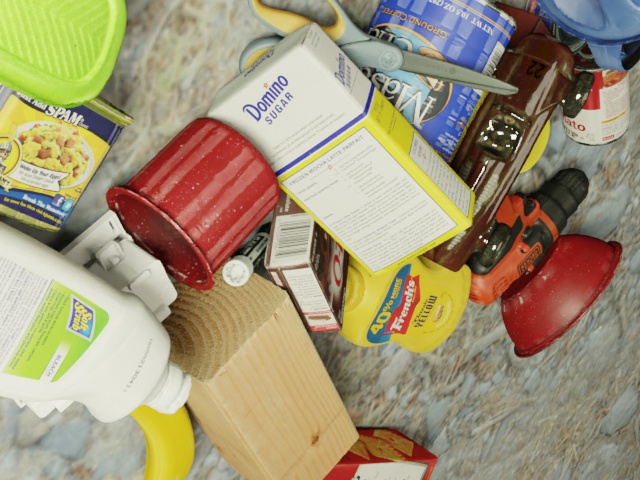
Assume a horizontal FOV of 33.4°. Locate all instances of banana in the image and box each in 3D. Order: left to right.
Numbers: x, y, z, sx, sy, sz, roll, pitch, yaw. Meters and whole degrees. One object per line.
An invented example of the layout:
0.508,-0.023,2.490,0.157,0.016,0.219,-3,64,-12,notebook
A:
-0.133,0.137,0.803,0.069,0.037,0.198,-38,139,-26,banana

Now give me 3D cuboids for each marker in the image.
-0.048,0.009,0.782,0.121,0.020,0.020,-56,165,-74,marker

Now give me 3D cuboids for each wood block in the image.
-0.052,0.115,0.839,0.090,0.090,0.206,-46,141,-19,wood block

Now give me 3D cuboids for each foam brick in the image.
0.176,-0.164,0.944,0.051,0.053,0.078,-58,144,-2,foam brick

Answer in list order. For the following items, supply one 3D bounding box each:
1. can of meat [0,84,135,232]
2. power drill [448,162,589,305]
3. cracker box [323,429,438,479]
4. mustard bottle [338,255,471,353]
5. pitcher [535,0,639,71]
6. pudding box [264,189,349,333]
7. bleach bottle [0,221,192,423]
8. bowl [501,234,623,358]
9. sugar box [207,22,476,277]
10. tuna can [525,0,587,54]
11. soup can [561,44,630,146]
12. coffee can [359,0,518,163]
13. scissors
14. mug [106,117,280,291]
-0.170,-0.059,0.610,0.102,0.058,0.084,29,93,-53,can of meat
0.194,-0.045,1.042,0.184,0.057,0.187,-46,142,-16,power drill
0.005,0.267,1.026,0.213,0.072,0.164,12,104,-51,cracker box
0.059,0.049,0.949,0.191,0.058,0.096,12,108,-52,mustard bottle
0.289,-0.267,0.925,0.242,0.145,0.149,-42,177,-38,pitcher
-0.005,0.001,0.813,0.090,0.039,0.113,64,28,-48,pudding box
-0.180,0.047,0.596,0.250,0.068,0.102,33,84,-34,bleach bottle
0.242,0.047,1.125,0.162,0.055,0.162,-50,-176,4,bowl
0.017,-0.058,0.737,0.176,0.093,0.048,46,34,-20,sugar box
0.226,-0.213,0.985,0.086,0.034,0.086,-29,134,-35,tuna can
0.270,-0.151,1.051,0.068,0.069,0.102,-43,141,-21,soup can
0.072,-0.121,0.810,0.102,0.103,0.140,20,99,-53,coffee can
0.031,-0.116,0.747,0.201,0.016,0.096,28,114,-16,scissors
-0.083,-0.023,0.721,0.081,0.093,0.117,-48,173,-23,mug
